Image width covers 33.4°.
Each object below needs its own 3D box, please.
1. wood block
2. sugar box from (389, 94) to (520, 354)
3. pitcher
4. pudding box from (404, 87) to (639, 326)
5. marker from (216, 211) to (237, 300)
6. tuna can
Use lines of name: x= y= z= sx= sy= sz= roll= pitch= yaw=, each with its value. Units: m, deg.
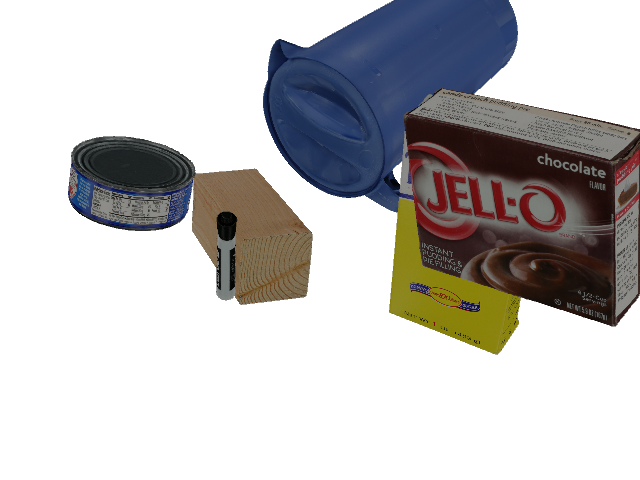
wood block: x=-0.091 y=-0.010 z=1.350 sx=0.090 sy=0.090 sz=0.206 roll=-6 pitch=28 yaw=-22
sugar box: x=0.101 y=-0.008 z=0.748 sx=0.093 sy=0.176 sz=0.048 roll=20 pitch=46 yaw=22
pitcher: x=0.079 y=-0.143 z=0.963 sx=0.145 sy=0.149 sz=0.242 roll=21 pitch=45 yaw=36
pudding box: x=0.097 y=-0.018 z=0.511 sx=0.114 sy=0.090 sz=0.039 roll=16 pitch=43 yaw=35
marker: x=-0.089 y=0.015 z=1.007 sx=0.020 sy=0.020 sz=0.121 roll=0 pitch=-38 yaw=-6
tuna can: x=-0.132 y=-0.040 z=0.745 sx=0.086 sy=0.034 sz=0.086 roll=10 pitch=26 yaw=-5
